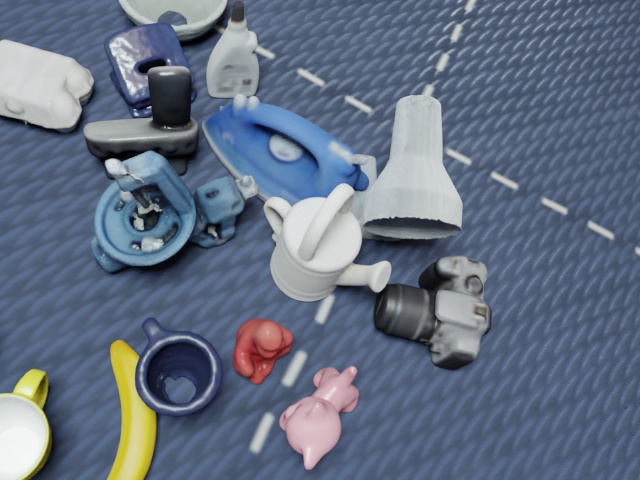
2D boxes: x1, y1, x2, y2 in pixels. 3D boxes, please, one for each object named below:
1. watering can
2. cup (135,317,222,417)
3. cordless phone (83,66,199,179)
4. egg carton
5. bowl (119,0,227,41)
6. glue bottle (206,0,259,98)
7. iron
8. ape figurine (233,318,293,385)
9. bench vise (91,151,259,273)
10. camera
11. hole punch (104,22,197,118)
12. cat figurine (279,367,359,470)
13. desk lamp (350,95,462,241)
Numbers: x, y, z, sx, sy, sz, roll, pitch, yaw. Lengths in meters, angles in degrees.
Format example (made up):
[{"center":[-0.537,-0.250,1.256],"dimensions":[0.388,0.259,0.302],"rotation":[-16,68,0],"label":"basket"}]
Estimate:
[{"center":[0.008,0.001,0.707],"dimensions":[0.173,0.194,0.101],"rotation":[17,62,-5],"label":"watering can"},{"center":[-0.167,0.149,0.651],"dimensions":[0.092,0.095,0.117],"rotation":[-30,75,-24],"label":"cup"},{"center":[-0.229,-0.163,0.733],"dimensions":[0.148,0.185,0.094],"rotation":[-10,68,-17],"label":"cordless phone"},{"center":[-0.393,-0.207,0.780],"dimensions":[0.150,0.069,0.107],"rotation":[14,63,-7],"label":"egg carton"},{"center":[-0.228,-0.367,0.893],"dimensions":[0.167,0.074,0.167],"rotation":[5,64,-11],"label":"bowl"},{"center":[-0.121,-0.271,0.817],"dimensions":[0.078,0.173,0.037],"rotation":[-5,66,-15],"label":"glue bottle"},{"center":[-0.052,-0.131,0.785],"dimensions":[0.258,0.141,0.119],"rotation":[31,62,2],"label":"iron"},{"center":[-0.067,0.125,0.688],"dimensions":[0.078,0.092,0.076],"rotation":[-12,68,-18],"label":"ape figurine"},{"center":[-0.177,-0.056,0.675],"dimensions":[0.208,0.219,0.121],"rotation":[-39,79,-26],"label":"bench vise"},{"center":[0.148,0.083,0.755],"dimensions":[0.137,0.100,0.143],"rotation":[14,63,-7],"label":"camera"},{"center":[-0.240,-0.244,0.822],"dimensions":[0.109,0.091,0.101],"rotation":[-26,73,-23],"label":"hole punch"},{"center":[0.003,0.197,0.656],"dimensions":[0.067,0.117,0.128],"rotation":[38,63,7],"label":"cat figurine"},{"center":[0.104,-0.074,0.755],"dimensions":[0.118,0.213,0.203],"rotation":[6,64,-10],"label":"desk lamp"}]
